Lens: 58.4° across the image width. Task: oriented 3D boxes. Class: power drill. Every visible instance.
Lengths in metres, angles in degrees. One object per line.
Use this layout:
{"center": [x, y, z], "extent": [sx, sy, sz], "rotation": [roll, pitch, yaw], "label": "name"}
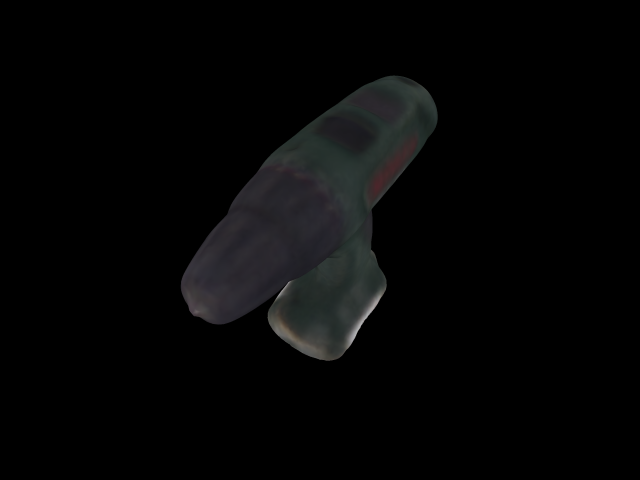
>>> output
{"center": [0.004, 0.001, 0.400], "extent": [0.075, 0.208, 0.230], "rotation": [28, 62, 16], "label": "power drill"}
